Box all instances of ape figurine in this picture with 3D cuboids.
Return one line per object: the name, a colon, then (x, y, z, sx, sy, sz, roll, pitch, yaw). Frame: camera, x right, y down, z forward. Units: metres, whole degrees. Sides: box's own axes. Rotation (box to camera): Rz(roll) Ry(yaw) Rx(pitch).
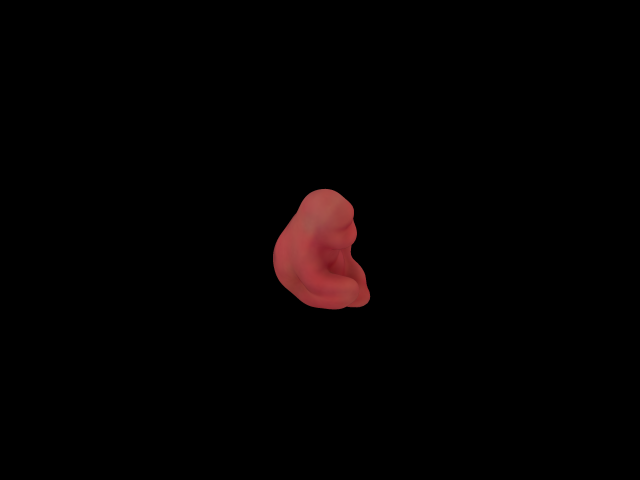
ape figurine: (0.004, 0.001, 0.400, 0.076, 0.092, 0.078, 14, 58, 9)
